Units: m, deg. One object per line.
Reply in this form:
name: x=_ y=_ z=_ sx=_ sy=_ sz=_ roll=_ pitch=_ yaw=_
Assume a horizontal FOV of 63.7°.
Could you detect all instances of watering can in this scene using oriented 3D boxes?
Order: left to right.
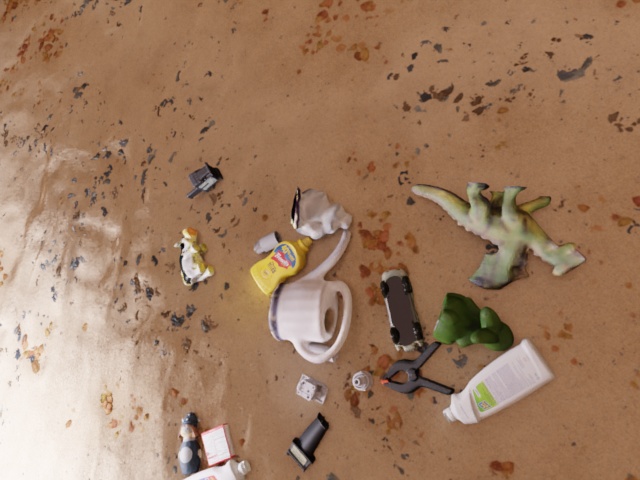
watering can: x=-0.017 y=0.143 z=1.344 sx=0.224 sy=0.354 sz=0.102 roll=-4 pitch=-25 yaw=24

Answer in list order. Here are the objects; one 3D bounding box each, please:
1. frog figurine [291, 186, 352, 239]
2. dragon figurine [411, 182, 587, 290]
frog figurine: x=0.004 y=-0.070 z=1.398 sx=0.159 sy=0.140 sz=0.120 roll=8 pitch=-31 yaw=-12
dragon figurine: x=0.397 y=-0.006 z=1.200 sx=0.411 sy=0.243 sz=0.122 roll=7 pitch=-1 yaw=34
